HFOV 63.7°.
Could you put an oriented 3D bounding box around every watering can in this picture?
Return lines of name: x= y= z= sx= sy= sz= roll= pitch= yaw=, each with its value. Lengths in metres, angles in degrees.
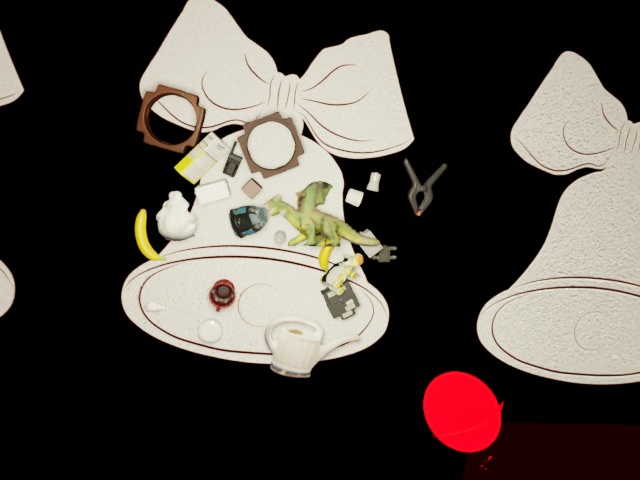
watering can: x=-0.042 y=0.400 z=1.881 sx=0.347 sy=0.105 sz=0.223 roll=15 pitch=98 yaw=-9

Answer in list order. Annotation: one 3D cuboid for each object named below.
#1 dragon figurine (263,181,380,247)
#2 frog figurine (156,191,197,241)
dragon figurine: x=0.005 y=-0.091 z=1.808 sx=0.410 sy=0.121 sz=0.244 roll=0 pitch=82 yaw=-10
frog figurine: x=-0.485 y=-0.082 z=1.754 sx=0.137 sy=0.124 sz=0.157 roll=13 pitch=110 yaw=11
